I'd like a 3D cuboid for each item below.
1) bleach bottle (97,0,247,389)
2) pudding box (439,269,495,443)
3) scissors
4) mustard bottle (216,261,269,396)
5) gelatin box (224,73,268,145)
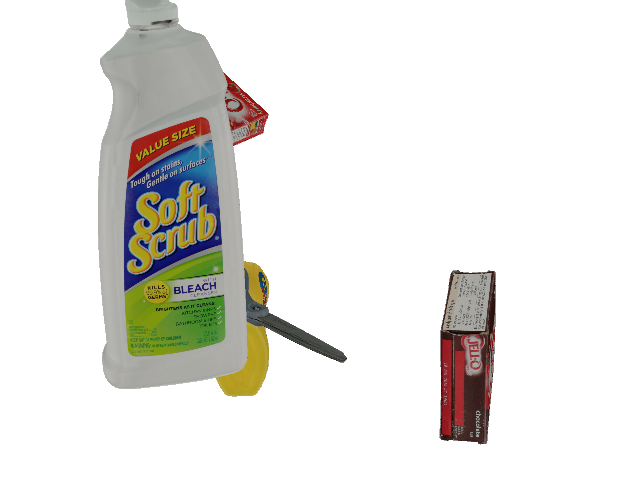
[{"bbox_3d":[-0.104,-0.032,0.689,0.102,0.251,0.068,-7,21,-8],"label":"bleach bottle"},{"bbox_3d":[0.110,0.083,0.794,0.039,0.090,0.113,2,22,9],"label":"pudding box"},{"bbox_3d":[-0.051,0.053,0.900,0.202,0.016,0.096,16,26,22],"label":"scissors"},{"bbox_3d":[-0.085,0.078,1.158,0.058,0.096,0.191,-1,28,-2],"label":"mustard bottle"},{"bbox_3d":[-0.106,-0.126,1.017,0.073,0.030,0.089,-27,61,-35],"label":"gelatin box"}]
